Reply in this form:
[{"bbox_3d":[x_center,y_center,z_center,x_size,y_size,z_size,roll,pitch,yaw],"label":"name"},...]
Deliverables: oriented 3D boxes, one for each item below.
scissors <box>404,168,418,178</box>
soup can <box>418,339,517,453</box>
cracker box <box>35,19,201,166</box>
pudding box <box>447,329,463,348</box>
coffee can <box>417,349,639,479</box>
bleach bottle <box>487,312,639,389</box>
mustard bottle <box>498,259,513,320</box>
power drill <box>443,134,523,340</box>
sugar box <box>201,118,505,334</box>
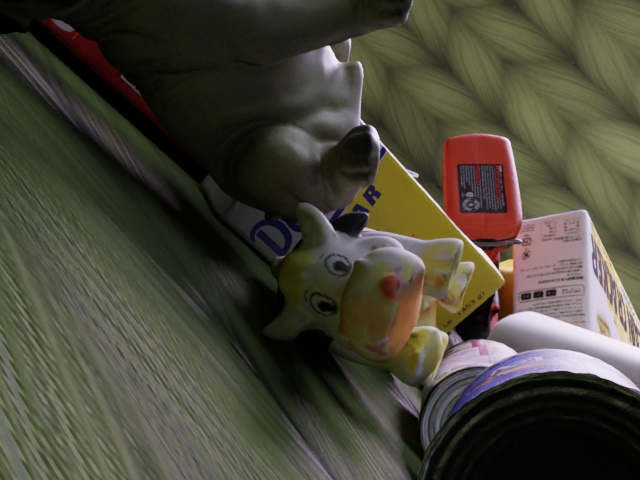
[{"bbox_3d":[-0.002,-0.091,1.029,0.202,0.016,0.096,24,19,3],"label":"scissors"},{"bbox_3d":[0.088,0.093,0.579,0.068,0.068,0.102,48,7,4],"label":"soup can"},{"bbox_3d":[-0.092,-0.117,0.634,0.213,0.072,0.164,42,7,-38],"label":"cracker box"},{"bbox_3d":[0.110,0.110,0.770,0.090,0.039,0.113,49,7,-2],"label":"pudding box"},{"bbox_3d":[0.094,0.098,0.421,0.103,0.103,0.140,49,6,9],"label":"coffee can"},{"bbox_3d":[0.206,0.125,0.604,0.251,0.102,0.067,21,19,39],"label":"bleach bottle"},{"bbox_3d":[0.192,0.115,0.990,0.096,0.058,0.191,-179,-103,-84],"label":"mustard bottle"},{"bbox_3d":[0.125,0.006,0.873,0.188,0.057,0.184,84,4,-48],"label":"power drill"},{"bbox_3d":[0.024,-0.003,0.622,0.176,0.093,0.048,42,8,-37],"label":"sugar box"}]
